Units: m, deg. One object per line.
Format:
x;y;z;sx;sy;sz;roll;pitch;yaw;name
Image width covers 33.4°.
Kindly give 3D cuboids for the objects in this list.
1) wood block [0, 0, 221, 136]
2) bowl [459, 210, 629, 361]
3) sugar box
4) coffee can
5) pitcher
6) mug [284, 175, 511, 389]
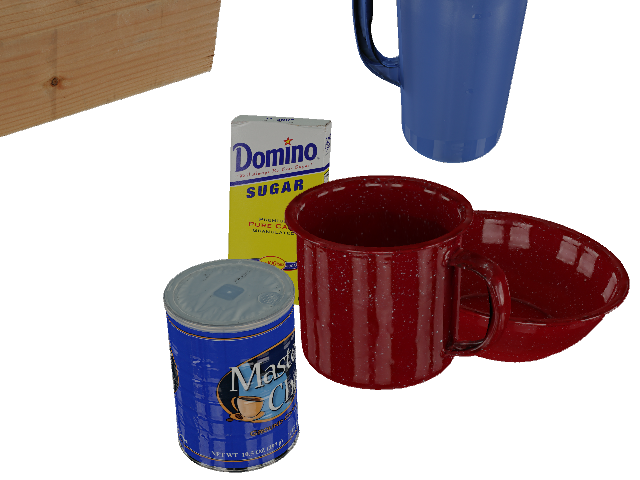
-0.189;-0.166;0.847;0.205;0.091;0.090;-25;54;-36;wood block
0.128;0.037;0.743;0.162;0.055;0.162;3;27;-2;bowl
-0.040;-0.029;1.024;0.093;0.176;0.048;4;16;8;sugar box
-0.070;0.100;0.863;0.103;0.140;0.103;-1;28;0;coffee can
0.127;-0.196;1.070;0.149;0.243;0.144;35;59;28;pitcher
0.040;0.024;0.534;0.117;0.081;0.093;13;29;28;mug
